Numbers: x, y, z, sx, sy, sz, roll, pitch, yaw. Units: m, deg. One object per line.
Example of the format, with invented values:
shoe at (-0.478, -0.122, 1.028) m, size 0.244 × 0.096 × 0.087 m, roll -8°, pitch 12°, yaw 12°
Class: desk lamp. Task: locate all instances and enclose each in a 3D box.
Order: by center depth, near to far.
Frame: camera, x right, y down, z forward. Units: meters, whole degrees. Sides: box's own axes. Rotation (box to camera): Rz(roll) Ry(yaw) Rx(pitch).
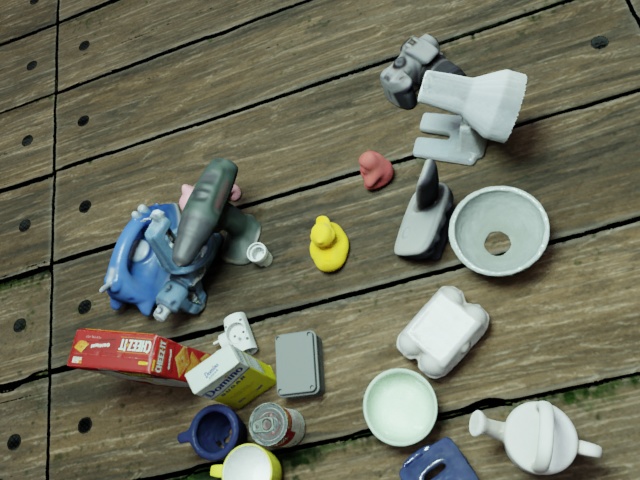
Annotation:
desk lamp at (0.261, -0.223, 1.030) m, size 0.202 × 0.214 × 0.118 m, roll 11°, pitch 73°, yaw 21°

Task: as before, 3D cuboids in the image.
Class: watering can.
watering can at (0.308, 0.286, 0.824) m, size 0.172 × 0.194 × 0.101 m, roll -14°, pitch 66°, yaw 12°

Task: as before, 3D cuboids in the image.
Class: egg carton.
egg carton at (0.210, 0.157, 0.976) m, size 0.107 × 0.069 × 0.150 m, roll 39°, pitch 84°, yaw 26°

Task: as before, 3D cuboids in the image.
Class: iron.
iron at (-0.367, 0.016, 1.170) m, size 0.118 × 0.142 × 0.258 m, roll 6°, pitch 71°, yaw 20°

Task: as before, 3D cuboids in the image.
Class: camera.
camera at (0.213, -0.333, 1.152) m, size 0.143 × 0.101 × 0.136 m, roll -46°, pitch 63°, yaw -4°

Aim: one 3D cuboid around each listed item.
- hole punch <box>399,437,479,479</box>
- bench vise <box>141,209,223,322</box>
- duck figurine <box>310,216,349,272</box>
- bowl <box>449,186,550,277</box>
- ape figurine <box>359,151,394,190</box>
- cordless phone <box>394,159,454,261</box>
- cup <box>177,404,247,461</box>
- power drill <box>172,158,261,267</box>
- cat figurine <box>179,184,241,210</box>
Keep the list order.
hole punch at (0.182, 0.370, 0.887) m, size 0.108 × 0.091 × 0.101 m, roll -37°, pitch 63°, yaw 1°
bench vise at (-0.265, 0.045, 1.083) m, size 0.121 × 0.220 × 0.207 m, roll -5°, pitch 68°, yaw 16°
duck figurine at (0.010, 0.004, 1.089) m, size 0.077 × 0.086 × 0.104 m, roll -8°, pitch 67°, yaw 14°
bowl at (0.313, -0.007, 1.006) m, size 0.167 × 0.075 × 0.167 m, roll -6°, pitch 68°, yaw 15°
ape figurine at (0.101, -0.143, 1.116) m, size 0.076 × 0.092 × 0.078 m, roll 11°, pitch 73°, yaw 21°
cordless phone at (0.176, -0.051, 1.004) m, size 0.094 × 0.185 × 0.148 m, roll 13°, pitch 73°, yaw 22°
cup at (-0.180, 0.343, 1.008) m, size 0.117 × 0.095 × 0.091 m, roll -15°, pitch 65°, yaw 11°
power drill at (-0.192, -0.029, 1.096) m, size 0.075 × 0.209 × 0.230 m, roll 5°, pitch 71°, yaw 19°
cat figurine at (-0.238, -0.091, 1.186) m, size 0.067 × 0.118 × 0.128 m, roll 32°, pitch 81°, yaw 26°
